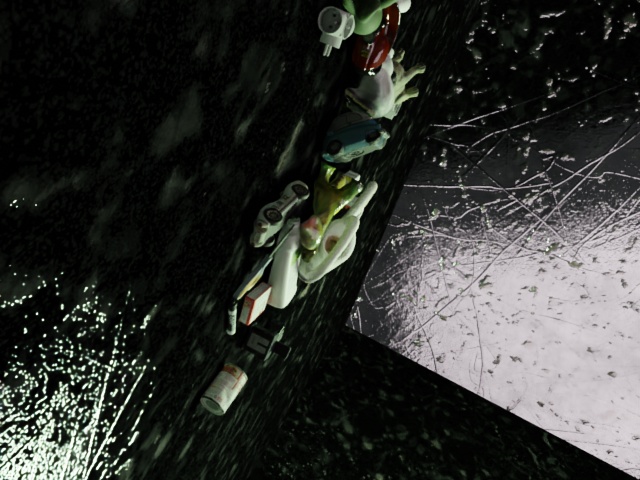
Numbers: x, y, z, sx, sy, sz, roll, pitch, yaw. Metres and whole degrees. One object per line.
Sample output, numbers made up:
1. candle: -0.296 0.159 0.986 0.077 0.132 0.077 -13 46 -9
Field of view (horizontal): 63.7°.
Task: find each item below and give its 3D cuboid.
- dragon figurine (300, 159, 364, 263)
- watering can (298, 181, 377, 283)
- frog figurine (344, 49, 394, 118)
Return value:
1. dragon figurine: 0.004 -0.063 1.250 0.242 0.122 0.412 -63 178 6
2. watering can: 0.042 -0.009 1.408 0.221 0.103 0.355 -36 -164 50
3. frog figurine: 0.138 -0.371 1.207 0.159 0.124 0.135 -52 149 0
